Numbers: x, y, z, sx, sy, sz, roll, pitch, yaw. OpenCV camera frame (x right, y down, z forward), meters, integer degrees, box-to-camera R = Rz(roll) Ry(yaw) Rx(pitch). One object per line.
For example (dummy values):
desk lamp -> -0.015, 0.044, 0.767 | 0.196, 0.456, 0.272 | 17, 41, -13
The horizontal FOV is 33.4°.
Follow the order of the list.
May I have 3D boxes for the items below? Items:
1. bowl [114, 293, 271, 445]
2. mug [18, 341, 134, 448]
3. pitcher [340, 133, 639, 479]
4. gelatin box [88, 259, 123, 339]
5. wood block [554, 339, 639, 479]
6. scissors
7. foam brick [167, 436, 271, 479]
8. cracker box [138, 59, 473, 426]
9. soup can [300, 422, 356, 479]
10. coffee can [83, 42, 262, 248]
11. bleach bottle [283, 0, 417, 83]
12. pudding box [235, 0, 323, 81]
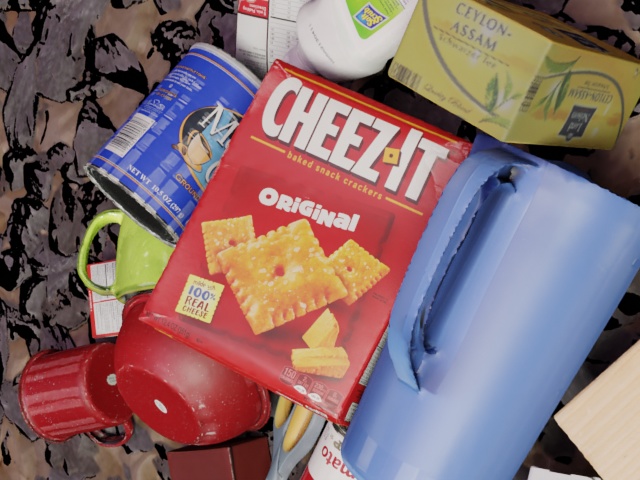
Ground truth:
bowl -> -0.122, 0.124, 0.915 | 0.162, 0.055, 0.162 | 24, 140, 22
mug -> -0.222, 0.153, 1.029 | 0.082, 0.093, 0.117 | -15, 113, 31
pitcher -> 0.104, 0.059, 0.690 | 0.149, 0.145, 0.243 | 26, 96, -6
gelatin box -> -0.183, 0.054, 1.024 | 0.089, 0.030, 0.073 | -10, 84, 36
wood block -> 0.258, 0.075, 0.658 | 0.206, 0.090, 0.091 | -49, 64, 27
scissors -> -0.040, 0.192, 0.893 | 0.202, 0.016, 0.096 | -63, 20, 16
foam brick -> -0.087, 0.206, 0.945 | 0.078, 0.051, 0.053 | -12, 86, 37
cracker box -> -0.005, 0.001, 0.759 | 0.164, 0.072, 0.213 | 26, 85, 16
soup can -> 0.020, 0.192, 0.854 | 0.069, 0.068, 0.102 | 36, 111, 30
coffee can -> -0.110, -0.078, 0.883 | 0.103, 0.102, 0.140 | 31, 74, 32
bleach bottle -> 0.058, -0.198, 0.753 | 0.251, 0.067, 0.102 | -36, 76, 38
pudding box -> -0.026, -0.175, 0.883 | 0.090, 0.039, 0.113 | 20, 117, 34
